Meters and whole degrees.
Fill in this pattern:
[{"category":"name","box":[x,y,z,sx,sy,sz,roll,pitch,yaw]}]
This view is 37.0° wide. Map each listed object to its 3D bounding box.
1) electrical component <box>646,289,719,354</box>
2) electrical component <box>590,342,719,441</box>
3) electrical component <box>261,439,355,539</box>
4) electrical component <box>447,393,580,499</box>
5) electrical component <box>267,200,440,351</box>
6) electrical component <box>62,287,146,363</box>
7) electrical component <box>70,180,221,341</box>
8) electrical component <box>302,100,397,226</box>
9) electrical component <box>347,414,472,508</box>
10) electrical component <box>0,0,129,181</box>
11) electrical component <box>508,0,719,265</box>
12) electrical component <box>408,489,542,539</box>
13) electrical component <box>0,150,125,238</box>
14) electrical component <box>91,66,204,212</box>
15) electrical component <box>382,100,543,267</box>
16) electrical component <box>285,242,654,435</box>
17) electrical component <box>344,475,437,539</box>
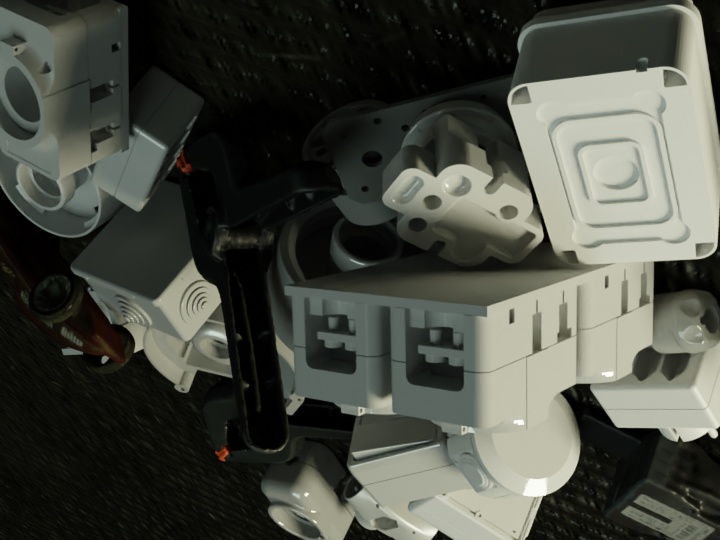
[{"category":"electrical component","box":[0.168,0.030,0.600,0.061,0.035,0.035,-10,130,47]},{"category":"electrical component","box":[0.186,0.075,0.634,0.066,0.047,0.076,-7,132,42]},{"category":"electrical component","box":[-0.045,0.203,0.969,0.054,0.059,0.095,3,139,34]},{"category":"electrical component","box":[0.102,0.114,0.721,0.080,0.080,0.051,35,152,-9]},{"category":"electrical component","box":[0.000,0.000,0.625,0.108,0.108,0.060,24,140,8]},{"category":"electrical component","box":[-0.195,0.038,0.852,0.042,0.081,0.063,-7,103,41]},{"category":"electrical component","box":[-0.126,-0.007,0.713,0.100,0.099,0.048,18,149,36]},{"category":"electrical component","box":[0.003,-0.058,0.591,0.055,0.055,0.047,2,141,35]},{"category":"electrical component","box":[0.033,0.126,0.783,0.096,0.061,0.061,-19,126,26]},{"category":"electrical component","box":[-0.207,-0.123,0.608,0.150,0.062,0.089,26,129,24]},{"category":"electrical component","box":[0.118,-0.062,0.485,0.078,0.057,0.113,-3,136,24]},{"category":"electrical component","box":[0.083,0.171,0.827,0.096,0.061,0.061,33,147,-5]},{"category":"electrical component","box":[-0.199,-0.072,0.737,0.099,0.064,0.099,16,131,20]},{"category":"electrical component","box":[-0.149,-0.090,0.667,0.076,0.047,0.083,33,147,-6]},{"category":"electrical component","box":[0.049,-0.044,0.515,0.078,0.057,0.058,24,131,-21]},{"category":"electrical component","box":[0.064,0.028,0.537,0.105,0.186,0.060,5,101,36]},{"category":"electrical component","box":[0.020,0.205,0.936,0.077,0.043,0.079,39,146,-13]}]
